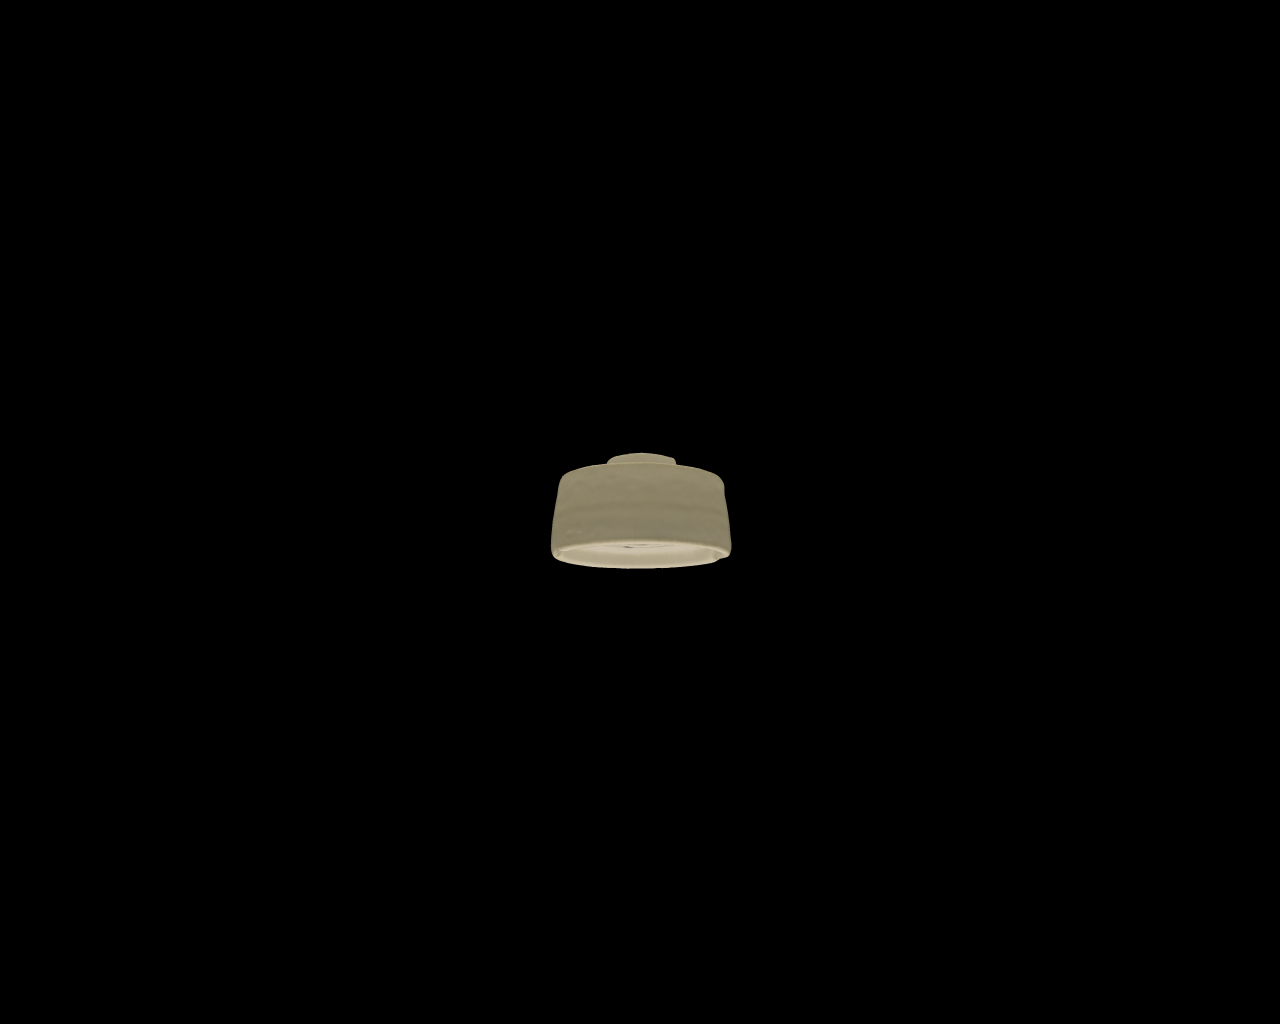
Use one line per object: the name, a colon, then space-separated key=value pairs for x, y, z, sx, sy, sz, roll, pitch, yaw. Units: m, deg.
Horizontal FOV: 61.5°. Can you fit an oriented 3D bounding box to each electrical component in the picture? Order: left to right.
electrical component: x=0.001 y=-0.003 z=0.650 sx=0.108 sy=0.060 sz=0.108 roll=0 pitch=-11 yaw=0
